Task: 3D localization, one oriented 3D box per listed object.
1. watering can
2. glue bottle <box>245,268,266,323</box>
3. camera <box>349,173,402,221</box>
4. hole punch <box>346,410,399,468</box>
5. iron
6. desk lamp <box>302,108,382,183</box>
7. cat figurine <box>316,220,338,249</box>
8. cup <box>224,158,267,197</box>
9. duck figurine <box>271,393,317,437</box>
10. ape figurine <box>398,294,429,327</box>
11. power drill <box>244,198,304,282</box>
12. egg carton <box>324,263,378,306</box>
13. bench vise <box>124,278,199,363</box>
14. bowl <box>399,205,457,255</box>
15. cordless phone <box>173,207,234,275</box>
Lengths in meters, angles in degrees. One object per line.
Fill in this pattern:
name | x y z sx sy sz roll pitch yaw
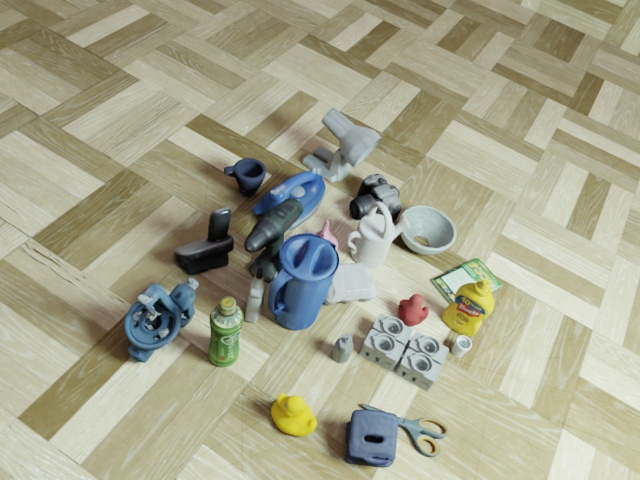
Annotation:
watering can | 0.154 -0.026 1.519 0.173 0.194 0.100 -33 64 -33
glue bottle | -0.148 0.121 1.342 0.037 0.173 0.078 13 49 -2
camera | 0.150 -0.121 1.658 0.137 0.101 0.143 -17 57 -25
hole punch | 0.111 0.420 1.209 0.109 0.091 0.101 8 50 -6
iron | -0.062 -0.138 1.596 0.118 0.141 0.259 39 53 19
desk lamp | 0.063 -0.272 1.689 0.203 0.213 0.118 34 52 15
cat figurine | 0.014 0.005 1.511 0.067 0.118 0.128 9 50 -5
cup | -0.213 -0.170 1.619 0.118 0.095 0.091 1 51 -12
duck figurine | -0.052 0.366 1.219 0.104 0.086 0.078 31 51 13
ape figurine | 0.237 0.170 1.444 0.077 0.092 0.076 33 52 15
power drill | -0.121 0.006 1.419 0.075 0.208 0.230 27 50 10
egg carton | 0.069 0.114 1.466 0.150 0.069 0.107 -5 52 -17
bench vise | -0.350 0.140 1.249 0.121 0.220 0.207 16 49 1
bowl | 0.296 -0.015 1.621 0.167 0.075 0.167 7 50 -8
cordless phone | -0.284 -0.010 1.411 0.148 0.185 0.094 -22 58 -27
